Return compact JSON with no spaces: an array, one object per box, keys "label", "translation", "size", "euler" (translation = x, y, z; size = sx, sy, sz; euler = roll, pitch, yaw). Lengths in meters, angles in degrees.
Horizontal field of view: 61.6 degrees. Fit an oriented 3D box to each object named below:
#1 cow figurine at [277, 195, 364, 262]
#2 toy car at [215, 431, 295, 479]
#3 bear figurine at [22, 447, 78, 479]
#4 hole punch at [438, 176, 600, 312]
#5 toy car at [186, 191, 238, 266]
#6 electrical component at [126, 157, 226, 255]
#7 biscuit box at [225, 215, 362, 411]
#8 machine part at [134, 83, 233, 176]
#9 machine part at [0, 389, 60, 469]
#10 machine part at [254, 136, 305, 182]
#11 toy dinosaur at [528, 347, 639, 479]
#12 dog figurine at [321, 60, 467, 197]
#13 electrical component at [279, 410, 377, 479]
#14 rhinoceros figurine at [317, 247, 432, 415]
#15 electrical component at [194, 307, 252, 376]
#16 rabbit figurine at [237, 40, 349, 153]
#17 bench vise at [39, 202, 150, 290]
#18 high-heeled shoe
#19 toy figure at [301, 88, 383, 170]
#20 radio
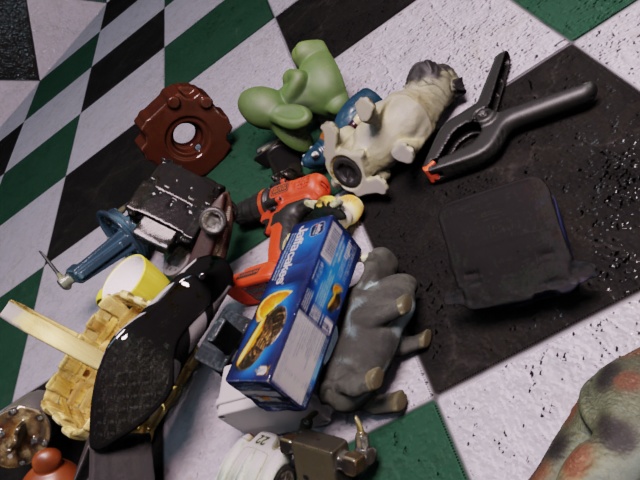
[{"label":"cow figurine","translation":[-0.002,-0.003,0.685],"size":[0.068,0.098,0.167],"euler":[-8,52,42]},{"label":"toy car","translation":[-0.087,0.291,0.532],"size":[0.074,0.056,0.202],"euler":[-1,56,39]},{"label":"bear figurine","translation":[-0.381,0.349,0.675],"size":[0.132,0.120,0.196],"euler":[8,60,47]},{"label":"hole punch","translation":[0.192,0.009,0.541],"size":[0.142,0.092,0.115],"euler":[-16,77,24]},{"label":"toy car","translation":[-0.164,0.027,0.767],"size":[0.202,0.053,0.089],"euler":[-64,0,11]},{"label":"electrical component","translation":[-0.223,-0.045,0.817],"size":[0.115,0.058,0.134],"euler":[24,66,1]},{"label":"biscuit box","translation":[-0.021,0.069,0.551],"size":[0.063,0.059,0.203],"euler":[-13,41,38]},{"label":"machine part","translation":[-0.250,-0.195,0.998],"size":[0.179,0.179,0.056],"euler":[-42,44,1]},{"label":"machine part","translation":[-0.406,0.258,0.749],"size":[0.079,0.079,0.243],"euler":[-60,13,-18]},{"label":"machine part","translation":[-0.064,-0.133,0.893],"size":[0.084,0.039,0.139],"euler":[-30,40,3]},{"label":"toy dinosaur","translation":[0.267,0.120,0.355],"size":[0.405,0.131,0.192],"euler":[-18,34,33]},{"label":"dog figurine","translation":[0.104,-0.156,0.752],"size":[0.172,0.121,0.190],"euler":[-24,14,48]},{"label":"electrical component","translation":[0.010,0.211,0.521],"size":[0.102,0.078,0.045],"euler":[-8,10,40]},{"label":"rhinoceros figurine","translation":[0.056,0.094,0.576],"size":[0.112,0.073,0.190],"euler":[-8,49,39]},{"label":"electrical component","translation":[-0.110,0.124,0.644],"size":[0.048,0.119,0.075],"euler":[18,70,31]},{"label":"rabbit figurine","translation":[-0.045,-0.218,0.880],"size":[0.170,0.121,0.159],"euler":[-19,62,-5]},{"label":"bench vise","translation":[-0.335,0.001,0.916],"size":[0.224,0.128,0.240],"euler":[5,41,50]},{"label":"high-heeled shoe","translation":[-0.188,0.123,0.646],"size":[0.248,0.086,0.145],"euler":[-56,2,-11]},{"label":"toy figure","translation":[0.034,-0.162,0.821],"size":[0.058,0.064,0.154],"euler":[41,91,12]},{"label":"radio","translation":[-0.217,0.324,0.557],"size":[0.131,0.073,0.230],"euler":[-64,34,27]}]
